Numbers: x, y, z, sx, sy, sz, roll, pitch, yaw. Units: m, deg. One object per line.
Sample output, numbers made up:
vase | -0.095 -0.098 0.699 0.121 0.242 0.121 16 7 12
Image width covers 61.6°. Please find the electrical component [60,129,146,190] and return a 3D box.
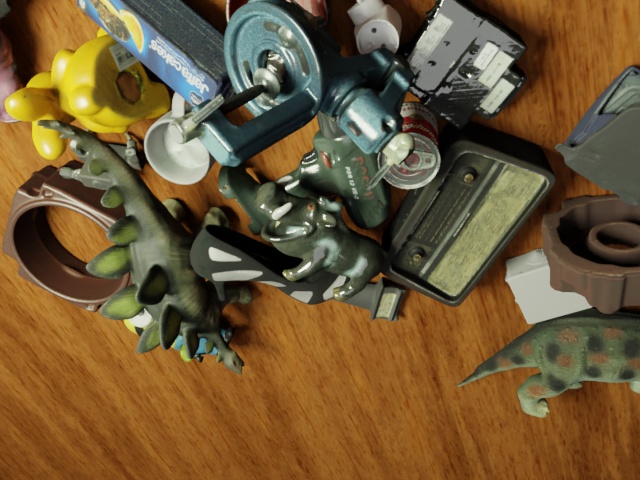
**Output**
electrical component | -0.295 -0.111 0.733 0.102 0.078 0.045 15 149 7

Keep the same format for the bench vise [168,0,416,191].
bench vise | -0.025 -0.127 0.496 0.223 0.240 0.129 53 142 -4

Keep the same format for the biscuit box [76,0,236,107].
biscuit box | -0.174 -0.228 0.594 0.203 0.063 0.059 41 145 2

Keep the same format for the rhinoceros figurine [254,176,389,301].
rhinoceros figurine | -0.001 -0.002 0.660 0.190 0.073 0.112 32 127 -23

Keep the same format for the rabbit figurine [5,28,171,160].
rabbit figurine | -0.296 -0.170 0.657 0.173 0.162 0.121 4 138 29

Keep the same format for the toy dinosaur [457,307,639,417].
toy dinosaur | 0.387 0.151 0.751 0.405 0.131 0.192 -6 110 19

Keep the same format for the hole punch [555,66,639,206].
hole punch | 0.353 -0.115 0.601 0.142 0.092 0.115 27 145 -8

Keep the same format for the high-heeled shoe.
high-heeled shoe | -0.047 0.019 0.725 0.249 0.086 0.145 -11 137 -16

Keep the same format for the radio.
radio | 0.175 -0.031 0.688 0.131 0.073 0.229 23 124 -5

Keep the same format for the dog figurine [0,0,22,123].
dog figurine | -0.438 -0.248 0.643 0.192 0.108 0.219 14 114 28

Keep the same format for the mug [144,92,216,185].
mug | -0.159 -0.138 0.661 0.081 0.107 0.109 4 122 9

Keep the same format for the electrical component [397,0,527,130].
electrical component | 0.157 -0.193 0.595 0.134 0.058 0.115 31 125 -11

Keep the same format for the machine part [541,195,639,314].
machine part | 0.350 0.009 0.627 0.179 0.179 0.055 -6 125 15

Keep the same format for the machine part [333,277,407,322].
machine part | 0.057 0.085 0.813 0.139 0.039 0.084 9 133 3

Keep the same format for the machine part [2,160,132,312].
machine part | -0.356 0.001 0.806 0.201 0.087 0.201 31 124 -8

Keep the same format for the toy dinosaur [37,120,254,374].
toy dinosaur | -0.205 0.030 0.721 0.105 0.198 0.470 -5 124 26

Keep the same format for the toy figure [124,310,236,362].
toy figure | -0.233 0.143 0.881 0.180 0.082 0.089 24 126 -9

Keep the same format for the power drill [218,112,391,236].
power drill | -0.023 -0.099 0.680 0.207 0.086 0.231 -22 123 16
